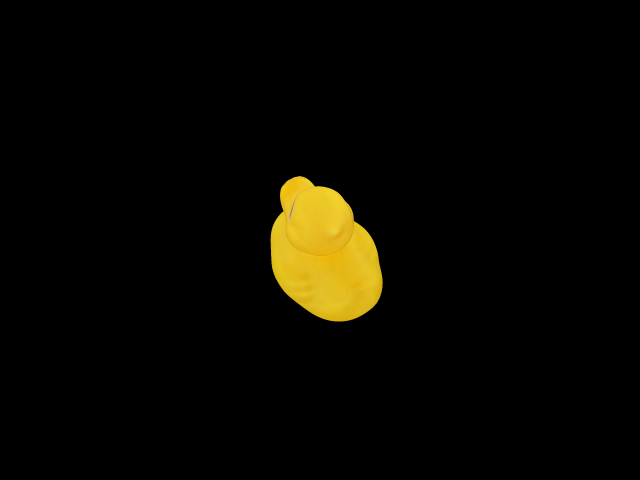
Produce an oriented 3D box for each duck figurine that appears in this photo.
[{"bbox_3d":[0.004,0.001,0.400,0.077,0.086,0.104,-29,66,-14],"label":"duck figurine"}]
